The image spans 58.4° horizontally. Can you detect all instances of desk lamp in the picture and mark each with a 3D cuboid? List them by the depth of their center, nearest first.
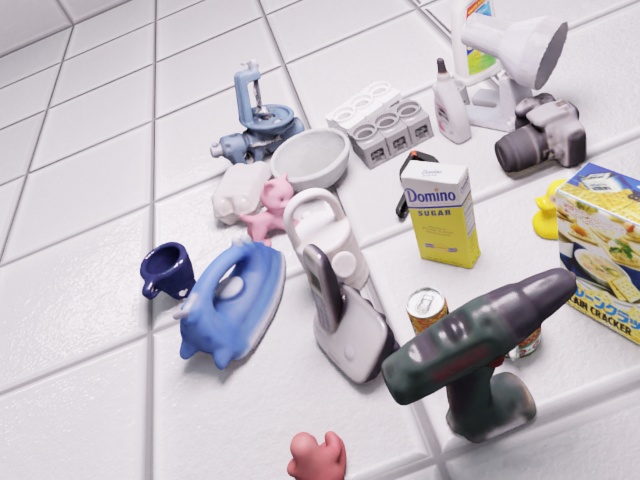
[{"bbox_3d":[0.343,-0.309,1.046,0.202,0.214,0.118,21,59,39],"label":"desk lamp"}]

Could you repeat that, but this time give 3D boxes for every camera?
[{"bbox_3d":[0.369,-0.186,0.994,0.137,0.101,0.143,-23,42,2],"label":"camera"}]

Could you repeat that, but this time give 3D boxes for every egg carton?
[{"bbox_3d":[-0.156,-0.099,1.176,0.107,0.070,0.150,-2,47,24],"label":"egg carton"}]

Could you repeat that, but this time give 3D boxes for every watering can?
[{"bbox_3d":[0.010,0.002,0.901,0.172,0.194,0.101,25,61,40],"label":"watering can"}]

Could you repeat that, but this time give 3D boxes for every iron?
[{"bbox_3d":[-0.145,0.075,0.940,0.118,0.142,0.258,6,50,30],"label":"iron"}]

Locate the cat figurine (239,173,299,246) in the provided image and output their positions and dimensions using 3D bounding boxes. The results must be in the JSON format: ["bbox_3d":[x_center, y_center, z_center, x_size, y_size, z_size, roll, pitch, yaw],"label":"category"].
[{"bbox_3d":[-0.094,-0.063,1.073,0.128,0.118,0.067,-36,43,-12],"label":"cat figurine"}]

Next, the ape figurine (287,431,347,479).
[{"bbox_3d":[-0.009,0.271,0.714,0.078,0.092,0.076,-22,42,3],"label":"ape figurine"}]

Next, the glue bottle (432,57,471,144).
[{"bbox_3d":[0.241,-0.268,1.082,0.037,0.173,0.078,-32,42,-8],"label":"glue bottle"}]

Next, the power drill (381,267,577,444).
[{"bbox_3d":[0.191,0.143,0.663,0.229,0.209,0.075,-25,42,0],"label":"power drill"}]

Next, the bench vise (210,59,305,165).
[{"bbox_3d":[-0.144,-0.255,1.215,0.121,0.220,0.208,23,60,40],"label":"bench vise"}]

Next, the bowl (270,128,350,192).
[{"bbox_3d":[-0.012,-0.148,1.154,0.167,0.075,0.167,-13,43,13],"label":"bowl"}]

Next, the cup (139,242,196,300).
[{"bbox_3d":[-0.269,0.075,1.034,0.091,0.095,0.118,1,48,26],"label":"cup"}]

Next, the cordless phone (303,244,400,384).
[{"bbox_3d":[0.031,0.099,0.800,0.094,0.185,0.147,-38,43,-14],"label":"cordless phone"}]

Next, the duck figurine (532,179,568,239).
[{"bbox_3d":[0.374,-0.056,0.871,0.104,0.086,0.077,-17,42,9],"label":"duck figurine"}]
